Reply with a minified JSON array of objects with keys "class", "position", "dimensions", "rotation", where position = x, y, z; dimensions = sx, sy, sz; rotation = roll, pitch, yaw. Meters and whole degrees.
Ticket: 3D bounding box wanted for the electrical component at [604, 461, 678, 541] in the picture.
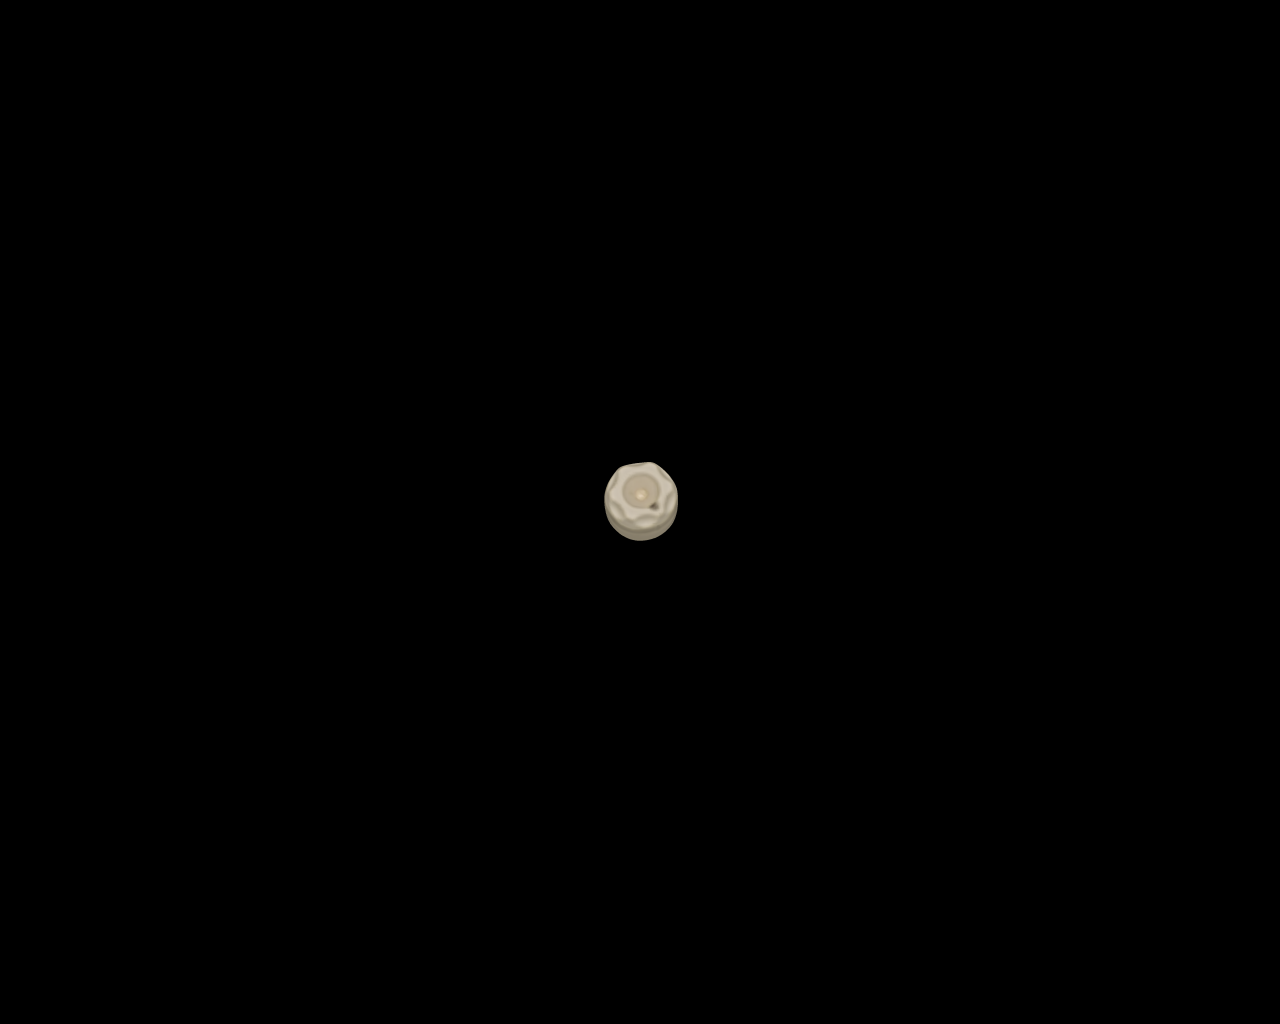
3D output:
[{"class":"electrical component","position":[0.001,-0.003,0.650],"dimensions":[0.043,0.043,0.062],"rotation":[0,-20,0]}]
